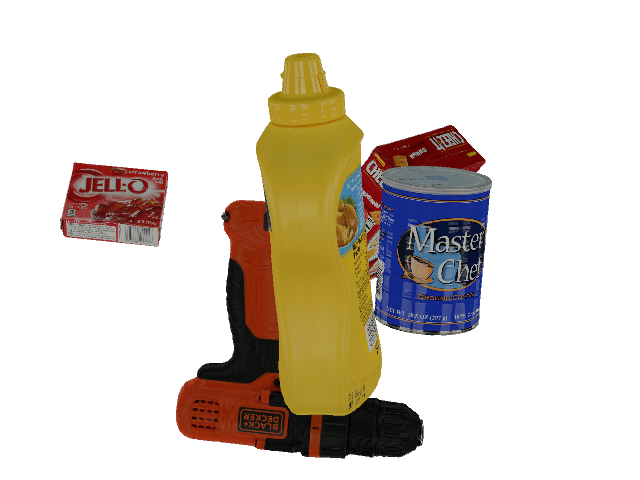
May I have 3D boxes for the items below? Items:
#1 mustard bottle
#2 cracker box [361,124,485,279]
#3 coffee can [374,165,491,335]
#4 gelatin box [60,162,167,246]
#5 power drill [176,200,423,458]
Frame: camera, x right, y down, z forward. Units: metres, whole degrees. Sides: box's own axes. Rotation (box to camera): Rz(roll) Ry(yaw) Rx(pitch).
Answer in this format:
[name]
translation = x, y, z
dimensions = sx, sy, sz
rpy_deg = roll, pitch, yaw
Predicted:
[mustard bottle]
translation = -0.001, -0.007, 0.589
dimensions = 0.058, 0.192, 0.096
rpy_deg = 0, 20, 12
[cracker box]
translation = 0.071, -0.030, 1.246
dimensions = 0.163, 0.072, 0.214
rpy_deg = -22, -24, -49
[coffee can]
translation = 0.105, 0.007, 1.014
dimensions = 0.103, 0.140, 0.103
rpy_deg = 3, 15, -1
[gelatin box]
translation = -0.188, -0.034, 0.980
dimensions = 0.089, 0.073, 0.030
rpy_deg = 6, -43, -6
[power drill]
translation = -0.010, 0.066, 0.789
dimensions = 0.184, 0.187, 0.057
rpy_deg = 5, 0, 3
